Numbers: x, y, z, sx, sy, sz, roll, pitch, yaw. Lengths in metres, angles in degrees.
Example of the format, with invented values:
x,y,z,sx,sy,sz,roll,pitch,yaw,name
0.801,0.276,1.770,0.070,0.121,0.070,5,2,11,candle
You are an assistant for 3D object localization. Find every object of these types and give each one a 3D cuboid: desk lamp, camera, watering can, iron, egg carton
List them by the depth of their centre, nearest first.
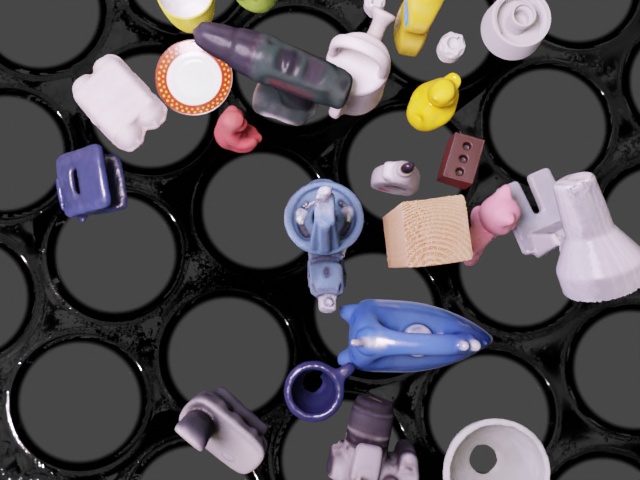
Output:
x,y,z,sx,sy,sz,roll,pitch,yaw,name
0.375,-0.015,0.864,0.118,0.213,0.203,-25,87,-2,desk lamp
0.059,-0.274,0.883,0.101,0.194,0.173,5,87,0,watering can
0.158,0.155,0.888,0.258,0.141,0.119,1,87,-1,iron
0.091,0.323,0.898,0.143,0.101,0.137,12,87,0,camera
-0.328,-0.223,0.937,0.107,0.069,0.150,-44,88,-3,egg carton

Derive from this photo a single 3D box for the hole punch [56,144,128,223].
x,y,z,sx,sy,sz,roll,pitch,yaw,name
-0.374,-0.090,0.919,0.101,0.091,0.109,-11,87,-1,hole punch

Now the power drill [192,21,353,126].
x,y,z,sx,sy,sz,roll,pitch,yaw,name
-0.066,-0.246,0.873,0.229,0.208,0.076,17,87,0,power drill

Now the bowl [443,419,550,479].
x,y,z,sx,sy,sz,roll,pitch,yaw,name
0.272,0.360,0.912,0.167,0.074,0.167,0,87,-1,bowl

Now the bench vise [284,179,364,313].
x,y,z,sx,sy,sz,roll,pitch,yaw,name
0.019,-0.001,0.855,0.121,0.219,0.207,-20,87,-1,bench vise

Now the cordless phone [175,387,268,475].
x,y,z,sx,sy,sz,roll,pitch,yaw,name
-0.152,0.301,0.854,0.147,0.185,0.094,36,87,1,cordless phone

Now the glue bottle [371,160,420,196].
x,y,z,sx,sy,sz,roll,pitch,yaw,name
0.123,-0.100,0.885,0.078,0.173,0.037,8,87,0,glue bottle

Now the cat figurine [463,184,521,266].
x,y,z,sx,sy,sz,roll,pitch,yaw,name
0.269,-0.022,0.911,0.067,0.117,0.128,38,87,2,cat figurine

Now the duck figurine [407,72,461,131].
x,y,z,sx,sy,sz,roll,pitch,yaw,name
0.190,-0.230,0.937,0.077,0.086,0.104,43,87,2,duck figurine

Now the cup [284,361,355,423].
x,y,z,sx,sy,sz,roll,pitch,yaw,name
0.002,0.224,0.905,0.118,0.095,0.092,-33,88,-2,cup

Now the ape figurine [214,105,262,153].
x,y,z,sx,sy,sz,roll,pitch,yaw,name
-0.137,-0.182,0.927,0.076,0.092,0.078,-9,87,-1,ape figurine
